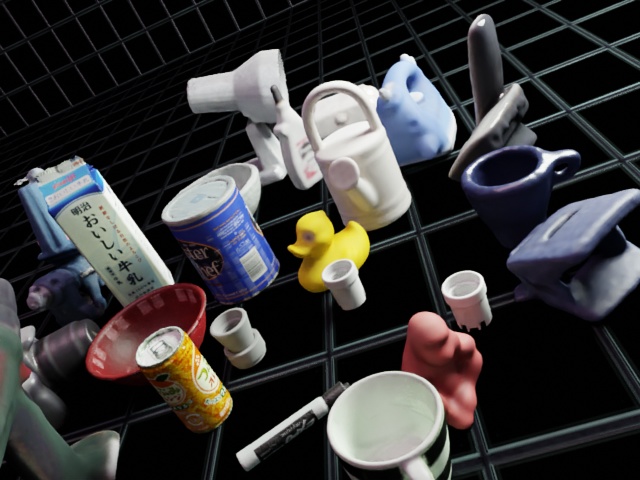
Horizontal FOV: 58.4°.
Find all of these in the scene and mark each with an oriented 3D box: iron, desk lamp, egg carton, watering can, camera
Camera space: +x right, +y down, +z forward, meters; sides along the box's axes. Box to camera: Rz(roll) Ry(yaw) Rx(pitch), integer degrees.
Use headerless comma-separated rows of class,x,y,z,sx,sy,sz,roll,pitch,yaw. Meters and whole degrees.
iron,0.138,-0.216,0.889,0.118,0.142,0.258,-11,33,25
desk lamp,-0.125,-0.206,1.006,0.203,0.214,0.118,-20,30,11
egg carton,0.046,-0.225,1.047,0.150,0.069,0.107,-18,31,15
watering can,0.045,-0.112,0.746,0.101,0.194,0.172,-27,30,-1
camera,-0.344,0.159,0.719,0.137,0.101,0.142,-30,30,-7

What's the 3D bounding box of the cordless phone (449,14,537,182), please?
cordless phone,0.204,-0.178,0.734,0.093,0.185,0.148,-1,38,37

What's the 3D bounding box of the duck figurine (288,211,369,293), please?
duck figurine,0.006,0.003,0.705,0.105,0.086,0.077,-36,31,-17

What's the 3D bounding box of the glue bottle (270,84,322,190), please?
glue bottle,-0.041,-0.171,0.926,0.037,0.173,0.078,10,46,46

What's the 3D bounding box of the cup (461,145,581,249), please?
cup,0.217,-0.043,0.603,0.117,0.095,0.091,-17,31,17

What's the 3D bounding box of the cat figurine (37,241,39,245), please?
cat figurine,-0.462,-0.007,1.055,0.067,0.118,0.128,-7,35,30

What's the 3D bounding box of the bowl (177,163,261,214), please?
bowl,-0.161,-0.051,0.932,0.167,0.075,0.167,-19,30,12

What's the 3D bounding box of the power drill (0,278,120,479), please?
power drill,-0.285,0.167,0.550,0.075,0.209,0.229,-27,30,0

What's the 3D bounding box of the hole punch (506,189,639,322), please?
hole punch,0.230,0.005,0.521,0.109,0.091,0.100,-38,32,-20

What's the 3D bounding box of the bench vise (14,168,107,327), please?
bench vise,-0.386,0.007,0.870,0.121,0.220,0.207,-26,30,1

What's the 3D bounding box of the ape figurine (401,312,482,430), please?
ape figurine,0.097,0.100,0.476,0.078,0.092,0.076,-35,31,-14
